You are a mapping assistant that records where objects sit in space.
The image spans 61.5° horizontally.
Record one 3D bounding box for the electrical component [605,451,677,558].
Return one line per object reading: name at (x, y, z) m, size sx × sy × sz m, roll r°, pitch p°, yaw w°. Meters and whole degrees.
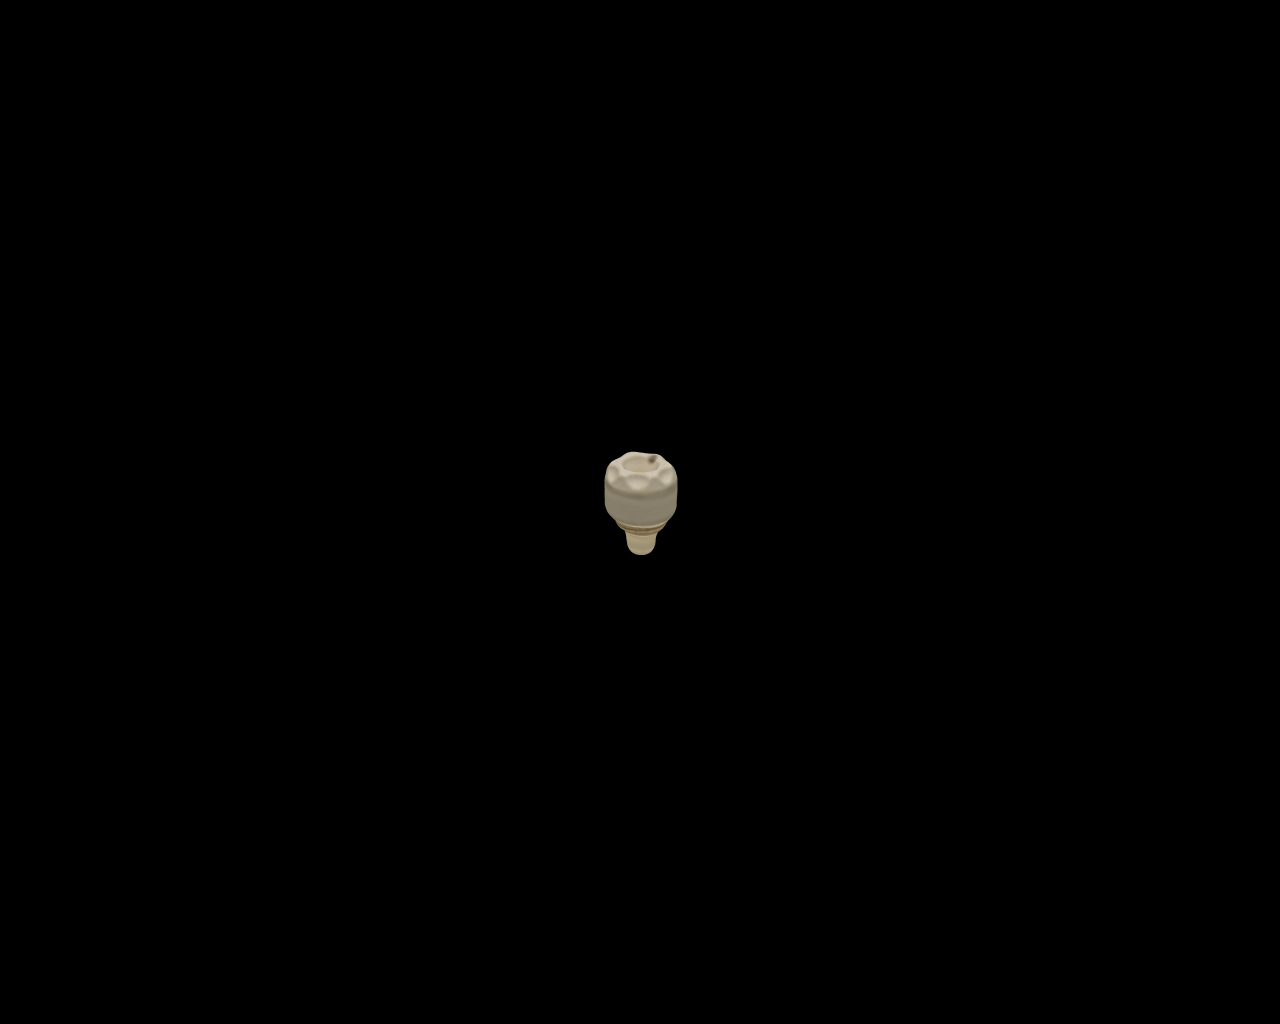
electrical component at (0.001, -0.003, 0.650) m, size 0.043 × 0.062 × 0.043 m, roll 0°, pitch 28°, yaw 0°
